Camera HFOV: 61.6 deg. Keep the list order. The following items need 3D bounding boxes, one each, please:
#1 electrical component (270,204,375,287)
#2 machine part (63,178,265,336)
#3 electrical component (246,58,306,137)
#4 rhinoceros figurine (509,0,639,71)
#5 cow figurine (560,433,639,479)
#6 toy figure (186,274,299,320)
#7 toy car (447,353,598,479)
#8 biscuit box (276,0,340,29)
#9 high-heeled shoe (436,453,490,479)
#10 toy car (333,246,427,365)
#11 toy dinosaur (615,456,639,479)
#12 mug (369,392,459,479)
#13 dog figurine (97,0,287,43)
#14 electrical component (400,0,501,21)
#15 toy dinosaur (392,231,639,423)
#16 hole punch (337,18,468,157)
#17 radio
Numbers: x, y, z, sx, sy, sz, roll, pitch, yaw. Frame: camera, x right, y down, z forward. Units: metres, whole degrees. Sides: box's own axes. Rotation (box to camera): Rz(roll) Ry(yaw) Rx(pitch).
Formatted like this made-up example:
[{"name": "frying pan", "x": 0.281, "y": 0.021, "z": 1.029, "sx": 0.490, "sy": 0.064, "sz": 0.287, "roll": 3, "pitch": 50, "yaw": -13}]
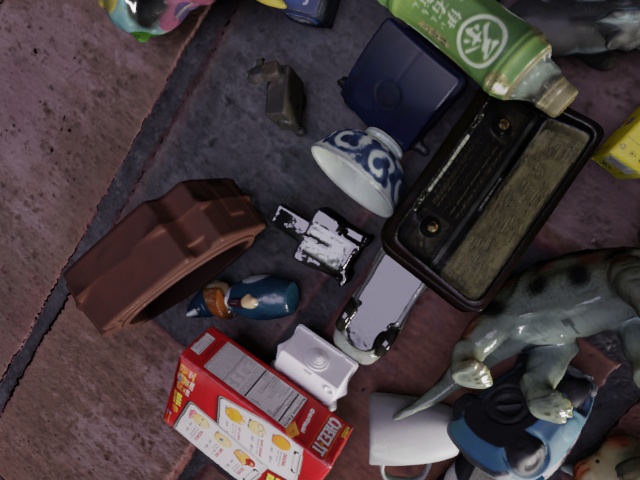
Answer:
[{"name": "electrical component", "x": -0.001, "y": -0.002, "z": 0.665, "sx": 0.119, "sy": 0.048, "sz": 0.074, "roll": 28, "pitch": 102, "yaw": 12}, {"name": "machine part", "x": -0.175, "y": 0.018, "z": 0.638, "sx": 0.201, "sy": 0.201, "sz": 0.087, "roll": -36, "pitch": 88, "yaw": 16}, {"name": "electrical component", "x": -0.048, "y": -0.172, "z": 0.640, "sx": 0.045, "sy": 0.102, "sz": 0.078, "roll": 3, "pitch": 87, "yaw": 20}, {"name": "rhinoceros figurine", "x": 0.277, "y": -0.215, "z": 0.532, "sx": 0.191, "sy": 0.112, "sz": 0.073, "roll": 8, "pitch": 95, "yaw": 23}, {"name": "cow figurine", "x": 0.342, "y": 0.304, "z": 0.581, "sx": 0.127, "sy": 0.085, "sz": 0.194, "roll": -10, "pitch": 93, "yaw": 10}, {"name": "toy figure", "x": -0.104, "y": 0.077, "z": 0.696, "sx": 0.155, "sy": 0.064, "sz": 0.058, "roll": -4, "pitch": 61, "yaw": 20}, {"name": "toy car", "x": 0.229, "y": 0.205, "z": 0.593, "sx": 0.162, "sy": 0.109, "sz": 0.102, "roll": -36, "pitch": 119, "yaw": -15}, {"name": "biscuit box", "x": 0.008, "y": -0.355, "z": 0.621, "sx": 0.059, "sy": 0.063, "sz": 0.202, "roll": 20, "pitch": 100, "yaw": 15}, {"name": "high-heeled shoe", "x": 0.110, "y": 0.332, "z": 0.672, "sx": 0.145, "sy": 0.086, "sz": 0.248, "roll": 22, "pitch": 83, "yaw": 43}, {"name": "toy car", "x": 0.086, "y": 0.056, "z": 0.643, "sx": 0.074, "sy": 0.056, "sz": 0.201, "roll": 32, "pitch": 101, "yaw": 12}, {"name": "toy dinosaur", "x": 0.431, "y": 0.154, "z": 0.480, "sx": 0.105, "sy": 0.198, "sz": 0.471, "roll": 45, "pitch": 73, "yaw": -3}, {"name": "mug", "x": 0.111, "y": 0.238, "z": 0.641, "sx": 0.107, "sy": 0.081, "sz": 0.109, "roll": -1, "pitch": 90, "yaw": 7}, {"name": "dog figurine", "x": -0.144, "y": -0.296, "z": 0.618, "sx": 0.219, "sy": 0.108, "sz": 0.191, "roll": 38, "pitch": 110, "yaw": 27}, {"name": "electrical component", "x": 0.142, "y": -0.290, "z": 0.592, "sx": 0.134, "sy": 0.058, "sz": 0.114, "roll": 23, "pitch": 99, "yaw": 12}, {"name": "toy dinosaur", "x": 0.255, "y": 0.072, "z": 0.556, "sx": 0.405, "sy": 0.192, "sz": 0.131, "roll": -21, "pitch": 110, "yaw": 32}, {"name": "hole punch", "x": 0.091, "y": -0.171, "z": 0.604, "sx": 0.142, "sy": 0.092, "sz": 0.115, "roll": 42, "pitch": 108, "yaw": 5}, {"name": "radio", "x": 0.172, "y": -0.049, "z": 0.568, "sx": 0.131, "sy": 0.073, "sz": 0.229, "roll": 35, "pitch": 85, "yaw": 11}]
